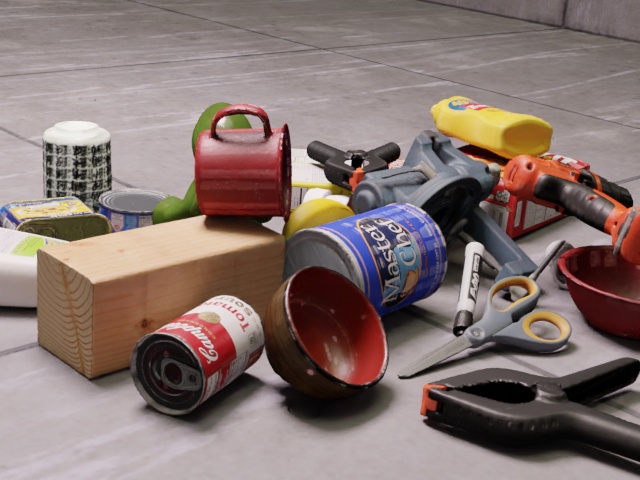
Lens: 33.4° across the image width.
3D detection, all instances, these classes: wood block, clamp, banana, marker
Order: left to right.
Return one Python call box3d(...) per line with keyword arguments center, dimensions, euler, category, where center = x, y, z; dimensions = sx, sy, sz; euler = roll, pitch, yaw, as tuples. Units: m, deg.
box3d(center=(-0.138, 0.042, 0.953), dimensions=(0.205, 0.091, 0.090), euler=(-13, 27, -42), category="wood block")
box3d(center=(0.004, -0.011, 1.093), dimensions=(0.037, 0.070, 0.197), euler=(51, 17, 17), category="banana")
box3d(center=(0.053, -0.094, 1.314), dimensions=(0.120, 0.039, 0.171), euler=(-7, 22, -7), category="clamp")
box3d(center=(0.145, 0.049, 1.041), dimensions=(0.020, 0.020, 0.121), euler=(8, 45, 9), category="marker")
box3d(center=(0.187, 0.131, 0.862), dimensions=(0.210, 0.036, 0.164), euler=(6, 19, 3), category="clamp")

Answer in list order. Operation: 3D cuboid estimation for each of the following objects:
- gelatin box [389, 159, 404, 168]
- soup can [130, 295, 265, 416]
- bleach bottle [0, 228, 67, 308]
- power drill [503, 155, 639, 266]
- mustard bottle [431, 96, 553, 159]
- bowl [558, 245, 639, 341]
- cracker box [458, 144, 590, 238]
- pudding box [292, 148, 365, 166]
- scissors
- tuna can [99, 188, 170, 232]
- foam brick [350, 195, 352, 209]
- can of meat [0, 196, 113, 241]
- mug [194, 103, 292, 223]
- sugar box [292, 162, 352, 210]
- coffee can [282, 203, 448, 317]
box3d(center=(0.114, -0.087, 1.462), dimensions=(0.073, 0.030, 0.089), euler=(9, 20, 13), category="gelatin box")
box3d(center=(-0.096, 0.091, 0.862), dimensions=(0.069, 0.068, 0.102), euler=(14, 21, 23), category="soup can")
box3d(center=(-0.292, 0.028, 1.002), dimensions=(0.251, 0.068, 0.102), euler=(9, 24, 2), category="bleach bottle")
box3d(center=(0.305, -0.027, 1.109), dimensions=(0.184, 0.057, 0.188), euler=(10, 16, -33), category="power drill")
box3d(center=(0.213, -0.154, 1.425), dimensions=(0.096, 0.058, 0.192), euler=(-5, 19, -32), category="mustard bottle")
box3d(center=(0.316, 0.058, 1.067), dimensions=(0.162, 0.055, 0.162), euler=(4, 19, -2), category="bowl")
box3d(center=(0.231, -0.073, 1.389), dimensions=(0.164, 0.072, 0.213), euler=(19, 23, 34), category="cracker box")
box3d(center=(0.005, -0.093, 1.442), dimensions=(0.113, 0.039, 0.090), euler=(3, 20, 0), category="pudding box")
box3d(center=(0.161, 0.096, 0.975), dimensions=(0.096, 0.016, 0.201), euler=(34, 44, 18), category="scissors")
box3d(center=(-0.210, -0.031, 1.225), dimensions=(0.086, 0.034, 0.086), euler=(4, 20, -2), category="tuna can")
box3d(center=(0.074, -0.035, 1.274), dimensions=(0.053, 0.051, 0.078), euler=(13, 22, 24), category="foam brick")
box3d(center=(-0.279, -0.008, 1.112), dimensions=(0.101, 0.057, 0.084), euler=(-6, 20, -30), category="can of meat")
box3d(center=(-0.071, -0.072, 0.987), dimensions=(0.081, 0.117, 0.093), euler=(0, 37, 4), category="mug")
box3d(center=(-0.040, -0.068, 1.353), dimensions=(0.176, 0.048, 0.093), euler=(2, 21, 1), category="sugar box")
box3d(center=(0.041, 0.026, 1.021), dimensions=(0.103, 0.103, 0.140), euler=(20, 24, 36), category="coffee can")
